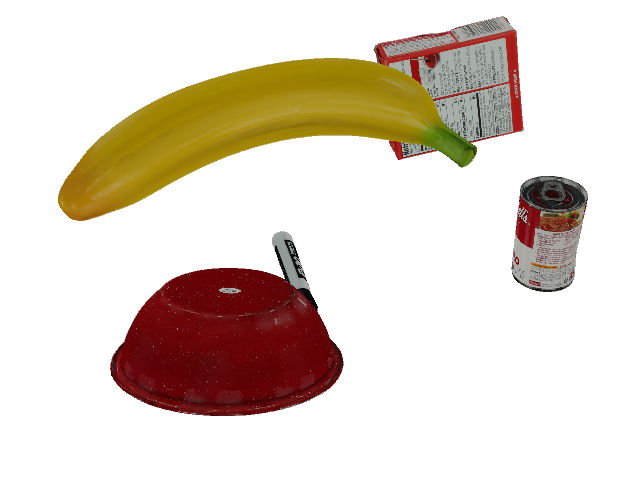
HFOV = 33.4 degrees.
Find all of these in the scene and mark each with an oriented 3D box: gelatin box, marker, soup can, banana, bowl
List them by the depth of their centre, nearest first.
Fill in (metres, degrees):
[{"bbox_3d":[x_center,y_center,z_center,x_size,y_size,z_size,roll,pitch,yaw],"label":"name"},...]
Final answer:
[{"bbox_3d":[-0.027,-0.054,0.503,0.197,0.037,0.070,-10,45,-13],"label":"banana"},{"bbox_3d":[0.084,-0.099,0.696,0.089,0.073,0.030,-13,33,-1],"label":"gelatin box"},{"bbox_3d":[-0.063,0.059,0.733,0.162,0.055,0.162,1,18,-1],"label":"bowl"},{"bbox_3d":[-0.023,0.030,0.934,0.020,0.020,0.121,0,31,-14],"label":"marker"},{"bbox_3d":[0.236,-0.007,1.104,0.068,0.102,0.068,0,34,0],"label":"soup can"}]
